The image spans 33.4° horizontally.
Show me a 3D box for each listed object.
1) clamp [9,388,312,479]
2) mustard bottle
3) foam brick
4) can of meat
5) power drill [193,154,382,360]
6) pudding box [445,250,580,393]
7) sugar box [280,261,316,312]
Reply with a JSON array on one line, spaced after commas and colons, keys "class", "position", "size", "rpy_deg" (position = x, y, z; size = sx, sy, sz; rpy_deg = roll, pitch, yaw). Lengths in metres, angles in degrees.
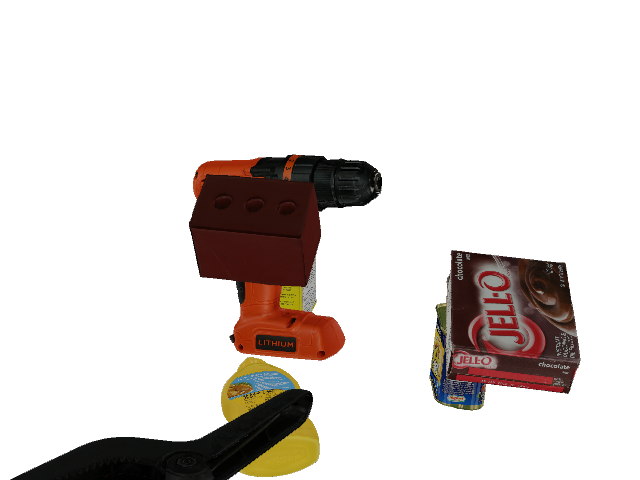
[{"class": "clamp", "position": [-0.071, 0.130, 0.583], "size": [0.209, 0.036, 0.165], "rpy_deg": [0, 20, -14]}, {"class": "mustard bottle", "position": [-0.067, 0.196, 1.256], "size": [0.096, 0.058, 0.192], "rpy_deg": [-9, 29, -10]}, {"class": "foam brick", "position": [-0.043, -0.007, 0.723], "size": [0.078, 0.051, 0.053], "rpy_deg": [5, 46, 9]}, {"class": "can of meat", "position": [0.148, 0.122, 1.131], "size": [0.057, 0.084, 0.102], "rpy_deg": [6, 14, 0]}, {"class": "power drill", "position": [-0.024, 0.013, 0.982], "size": [0.185, 0.188, 0.057], "rpy_deg": [2, 15, 28]}, {"class": "pudding box", "position": [0.138, 0.058, 0.788], "size": [0.090, 0.039, 0.113], "rpy_deg": [7, 36, 1]}, {"class": "sugar box", "position": [-0.033, 0.003, 1.220], "size": [0.048, 0.176, 0.093], "rpy_deg": [1, 17, 11]}]
